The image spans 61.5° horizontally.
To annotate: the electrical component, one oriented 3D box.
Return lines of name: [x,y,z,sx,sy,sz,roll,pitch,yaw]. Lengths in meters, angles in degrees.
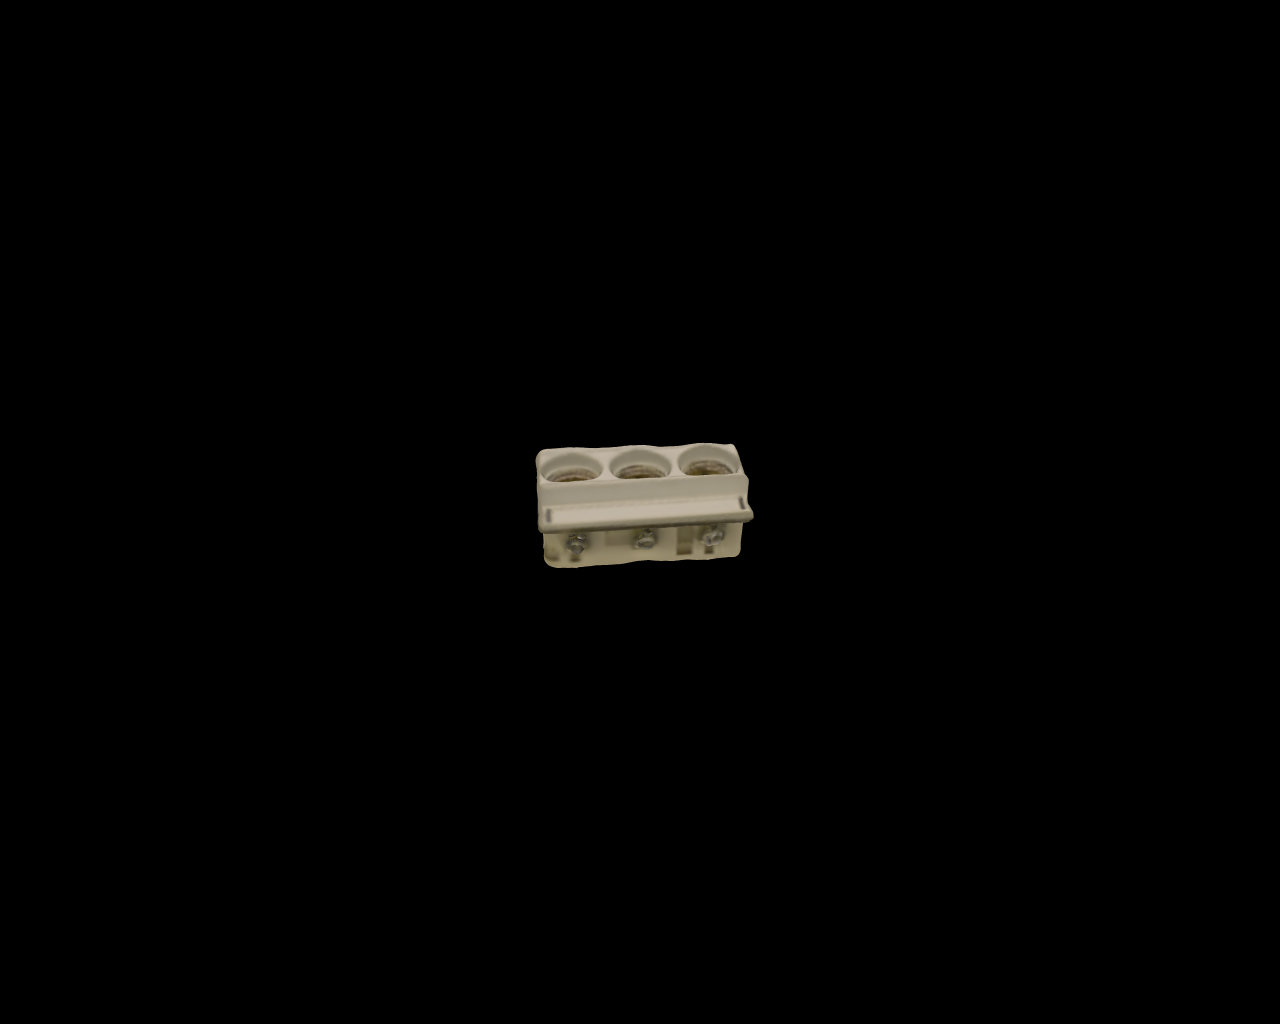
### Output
electrical component: [0.001,-0.003,0.650,0.121,0.063,0.079,-3,32,-5]
